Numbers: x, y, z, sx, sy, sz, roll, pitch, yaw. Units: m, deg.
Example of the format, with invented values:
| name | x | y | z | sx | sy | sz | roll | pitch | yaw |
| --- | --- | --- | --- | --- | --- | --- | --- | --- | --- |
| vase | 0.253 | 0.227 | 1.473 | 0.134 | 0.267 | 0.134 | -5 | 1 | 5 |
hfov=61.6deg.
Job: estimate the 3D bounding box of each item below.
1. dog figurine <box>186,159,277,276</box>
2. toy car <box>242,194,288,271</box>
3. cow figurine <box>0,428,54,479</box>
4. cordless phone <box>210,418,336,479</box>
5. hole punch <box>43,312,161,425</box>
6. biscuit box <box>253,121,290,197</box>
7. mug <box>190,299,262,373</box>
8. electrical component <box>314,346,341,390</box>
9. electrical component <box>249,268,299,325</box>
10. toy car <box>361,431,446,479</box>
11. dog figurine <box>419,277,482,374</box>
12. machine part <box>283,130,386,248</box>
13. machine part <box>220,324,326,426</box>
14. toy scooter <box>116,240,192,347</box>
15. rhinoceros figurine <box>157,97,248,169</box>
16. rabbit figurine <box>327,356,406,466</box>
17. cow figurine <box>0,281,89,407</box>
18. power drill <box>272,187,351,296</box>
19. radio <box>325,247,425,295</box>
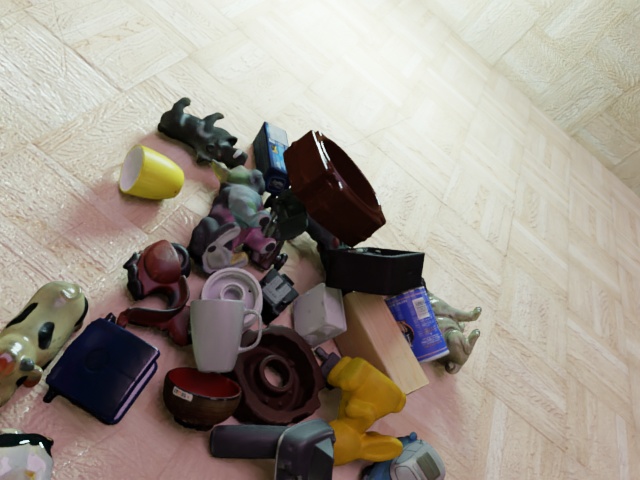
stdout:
| name | x | y | z | sx | sy | sz | roll | pitch | yaw |
| --- | --- | --- | --- | --- | --- | --- | --- | --- | --- |
| dog figurine | -0.175 | -0.055 | 0.997 | 0.191 | 0.108 | 0.219 | -27 | 48 | -10 |
| toy car | -0.088 | -0.021 | 1.084 | 0.089 | 0.053 | 0.202 | 36 | 40 | -14 |
| cow figurine | -0.389 | 0.255 | 0.597 | 0.167 | 0.068 | 0.098 | 15 | 43 | -34 |
| cordless phone | -0.071 | 0.336 | 0.782 | 0.184 | 0.146 | 0.089 | 4 | 9 | -1 |
| hole punch | -0.286 | 0.172 | 0.716 | 0.116 | 0.092 | 0.142 | 36 | 62 | -7 |
| biscuit box | -0.102 | -0.175 | 1.159 | 0.059 | 0.062 | 0.203 | 21 | 33 | -25 |
| mug | -0.143 | 0.146 | 0.810 | 0.110 | 0.081 | 0.107 | 4 | 79 | -6 |
| electrical component | 0.020 | 0.239 | 0.975 | 0.094 | 0.021 | 0.063 | 43 | 41 | -2 |
| electrical component | -0.080 | 0.095 | 0.996 | 0.075 | 0.047 | 0.119 | 48 | 43 | 4 |
| toy car | 0.152 | 0.386 | 0.899 | 0.161 | 0.103 | 0.109 | -11 | 64 | -46 |
| dog figurine | 0.231 | 0.178 | 1.154 | 0.191 | 0.121 | 0.172 | 25 | 39 | -1 |
| machine part | 0.030 | -0.100 | 1.025 | 0.200 | 0.087 | 0.202 | 37 | 26 | -39 |
| machine part | -0.078 | 0.225 | 0.883 | 0.179 | 0.056 | 0.179 | 22 | 44 | -24 |
| toy scooter | -0.260 | 0.084 | 0.841 | 0.135 | 0.075 | 0.184 | -5 | 65 | -39 |
| rhinoceros figurine | -0.235 | -0.210 | 1.104 | 0.190 | 0.073 | 0.112 | 29 | 42 | -17 |
| rabbit figurine | 0.056 | 0.299 | 0.892 | 0.162 | 0.122 | 0.173 | 44 | 68 | -12 |
| cow figurine | -0.365 | 0.128 | 0.677 | 0.085 | 0.127 | 0.195 | 33 | 40 | -9 |
| power drill | -0.002 | -0.003 | 1.069 | 0.207 | 0.086 | 0.232 | 26 | 49 | -48 |
| radio | 0.108 | 0.054 | 1.022 | 0.229 | 0.131 | 0.073 | 1 | 95 | -65 |
